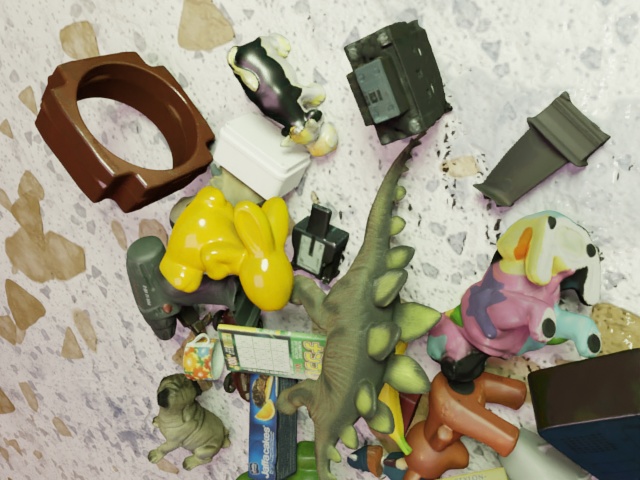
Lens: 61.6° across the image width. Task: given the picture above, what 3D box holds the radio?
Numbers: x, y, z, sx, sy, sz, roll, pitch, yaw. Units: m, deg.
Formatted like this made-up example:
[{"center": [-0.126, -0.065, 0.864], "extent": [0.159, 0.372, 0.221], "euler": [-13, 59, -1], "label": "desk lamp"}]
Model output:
[{"center": [0.343, 0.206, 0.584], "extent": [0.131, 0.073, 0.229], "euler": [-29, 127, 36], "label": "radio"}]

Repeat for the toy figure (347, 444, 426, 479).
[{"center": [0.116, 0.366, 0.870], "extent": [0.155, 0.058, 0.064], "euler": [4, 109, 35], "label": "toy figure"}]

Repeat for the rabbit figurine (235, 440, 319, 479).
[{"center": [-0.067, 0.437, 0.968], "extent": [0.170, 0.121, 0.159], "euler": [-6, 149, 7], "label": "rabbit figurine"}]

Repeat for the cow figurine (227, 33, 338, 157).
[{"center": [-0.043, -0.174, 0.672], "extent": [0.068, 0.098, 0.167], "euler": [-34, 93, 32], "label": "cow figurine"}]

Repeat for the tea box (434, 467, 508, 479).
[{"center": [0.217, 0.368, 0.735], "extent": [0.098, 0.068, 0.169], "euler": [-15, 143, 8], "label": "tea box"}]

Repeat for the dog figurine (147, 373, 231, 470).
[{"center": [-0.235, 0.335, 1.020], "extent": [0.190, 0.172, 0.121], "euler": [-62, 34, 34], "label": "dog figurine"}]

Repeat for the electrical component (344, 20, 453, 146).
[{"center": [0.084, -0.168, 0.575], "extent": [0.058, 0.134, 0.114], "euler": [-16, 106, 36], "label": "electrical component"}]

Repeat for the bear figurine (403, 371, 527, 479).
[{"center": [0.189, 0.271, 0.741], "extent": [0.132, 0.120, 0.195], "euler": [18, 123, 18], "label": "bear figurine"}]

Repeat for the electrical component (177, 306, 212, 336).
[{"center": [-0.236, 0.126, 0.972], "extent": [0.102, 0.045, 0.078], "euler": [50, 156, 3], "label": "electrical component"}]

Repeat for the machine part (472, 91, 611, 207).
[{"center": [0.235, -0.087, 0.586], "extent": [0.084, 0.039, 0.139], "euler": [44, 126, -1], "label": "machine part"}]

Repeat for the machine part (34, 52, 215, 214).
[{"center": [-0.265, -0.151, 0.749], "extent": [0.087, 0.201, 0.201], "euler": [-32, 95, 40], "label": "machine part"}]

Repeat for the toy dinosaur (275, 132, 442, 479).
[{"center": [0.052, 0.101, 0.672], "extent": [0.199, 0.105, 0.471], "euler": [2, 85, 49], "label": "toy dinosaur"}]

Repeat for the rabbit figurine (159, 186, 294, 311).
[{"center": [-0.098, 0.015, 0.704], "extent": [0.173, 0.122, 0.162], "euler": [38, 113, 19], "label": "rabbit figurine"}]

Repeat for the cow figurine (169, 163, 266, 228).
[{"center": [-0.152, -0.051, 0.810], "extent": [0.195, 0.085, 0.127], "euler": [-16, 111, 36], "label": "cow figurine"}]

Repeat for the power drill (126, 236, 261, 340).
[{"center": [-0.200, 0.095, 0.856], "extent": [0.208, 0.086, 0.231], "euler": [10, 135, 20], "label": "power drill"}]

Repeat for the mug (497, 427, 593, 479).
[{"center": [0.299, 0.302, 0.714], "extent": [0.107, 0.081, 0.109], "euler": [42, 133, 18], "label": "mug"}]

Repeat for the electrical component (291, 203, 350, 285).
[{"center": [-0.002, -0.002, 0.762], "extent": [0.075, 0.048, 0.119], "euler": [21, 122, 21], "label": "electrical component"}]

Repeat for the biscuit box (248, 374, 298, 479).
[{"center": [-0.078, 0.293, 0.896], "extent": [0.059, 0.062, 0.202], "euler": [-1, 86, 32], "label": "biscuit box"}]

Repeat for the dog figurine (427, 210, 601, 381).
[{"center": [0.204, 0.072, 0.640], "extent": [0.219, 0.108, 0.191], "euler": [-18, 62, 57], "label": "dog figurine"}]

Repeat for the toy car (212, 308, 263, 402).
[{"center": [-0.139, 0.210, 0.949], "extent": [0.089, 0.053, 0.201], "euler": [8, 116, 23], "label": "toy car"}]
